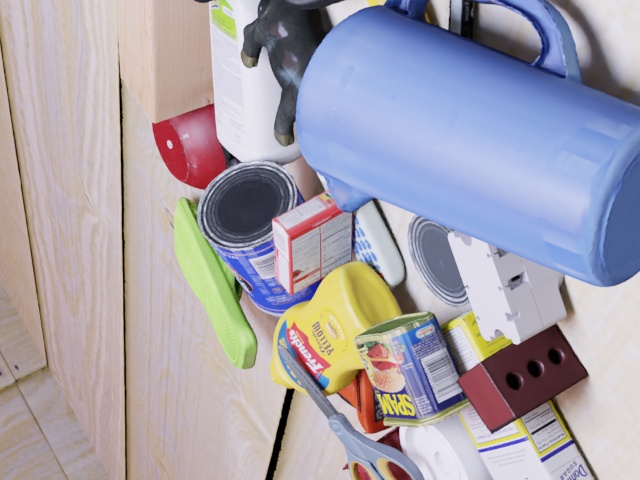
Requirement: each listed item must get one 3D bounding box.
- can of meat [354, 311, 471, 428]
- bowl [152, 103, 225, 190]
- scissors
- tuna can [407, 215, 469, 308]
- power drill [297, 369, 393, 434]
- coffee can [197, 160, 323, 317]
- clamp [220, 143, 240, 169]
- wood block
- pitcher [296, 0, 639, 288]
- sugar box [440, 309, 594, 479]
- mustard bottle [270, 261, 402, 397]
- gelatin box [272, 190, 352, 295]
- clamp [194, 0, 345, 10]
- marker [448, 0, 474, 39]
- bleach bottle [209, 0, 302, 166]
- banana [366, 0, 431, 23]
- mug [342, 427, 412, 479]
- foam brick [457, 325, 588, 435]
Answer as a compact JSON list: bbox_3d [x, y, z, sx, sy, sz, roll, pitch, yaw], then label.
[{"bbox_3d":[0.077,0.110,0.913,0.084,0.057,0.102,68,159,0],"label":"can of meat"},{"bbox_3d":[-0.158,-0.122,1.290,0.162,0.055,0.162,45,148,38],"label":"bowl"},{"bbox_3d":[0.036,0.181,1.022,0.096,0.016,0.202,-16,106,45],"label":"scissors"},{"bbox_3d":[0.112,0.011,0.891,0.086,0.033,0.086,45,149,37],"label":"tuna can"},{"bbox_3d":[0.019,0.110,1.147,0.188,0.057,0.184,32,136,53],"label":"power drill"},{"bbox_3d":[-0.050,0.001,1.071,0.103,0.102,0.140,47,172,35],"label":"coffee can"},{"bbox_3d":[-0.080,-0.076,1.192,0.120,0.039,0.171,33,140,49],"label":"clamp"},{"bbox_3d":[-0.160,-0.239,1.143,0.090,0.090,0.206,52,153,29],"label":"wood block"},{"bbox_3d":[0.112,-0.073,0.697,0.243,0.144,0.149,28,150,40],"label":"pitcher"},{"bbox_3d":[0.157,0.144,0.910,0.176,0.048,0.093,60,156,6],"label":"sugar box"},{"bbox_3d":[0.003,0.102,1.050,0.192,0.058,0.096,-42,74,48],"label":"mustard bottle"},{"bbox_3d":[-0.007,0.001,0.997,0.030,0.073,0.089,46,153,33],"label":"gelatin box"},{"bbox_3d":[-0.027,-0.260,0.886,0.210,0.036,0.165,27,110,39],"label":"clamp"},{"bbox_3d":[0.101,-0.175,0.760,0.020,0.020,0.121,42,147,41],"label":"marker"},{"bbox_3d":[-0.067,-0.198,1.029,0.103,0.068,0.251,39,142,43],"label":"bleach bottle"},{"bbox_3d":[0.062,-0.130,0.833,0.037,0.069,0.198,-77,-15,-62],"label":"banana"},{"bbox_3d":[0.086,0.243,1.108,0.081,0.093,0.117,54,-177,13],"label":"mug"},{"bbox_3d":[0.158,0.108,0.835,0.053,0.078,0.051,57,154,13],"label":"foam brick"}]
